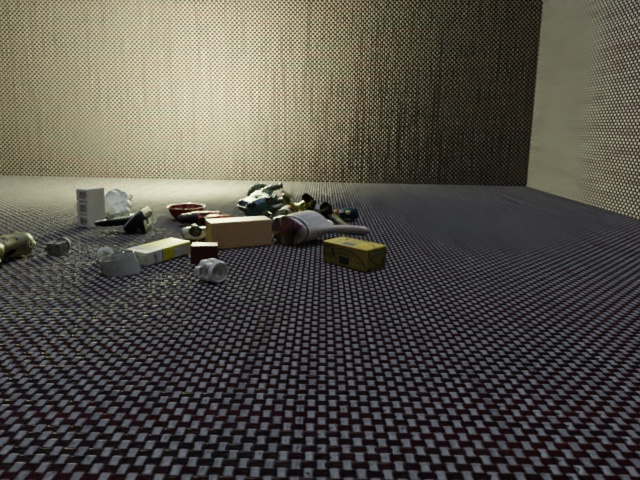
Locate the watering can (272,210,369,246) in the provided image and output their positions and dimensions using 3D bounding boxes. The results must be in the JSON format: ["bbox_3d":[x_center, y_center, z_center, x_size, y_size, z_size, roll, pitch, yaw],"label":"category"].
[{"bbox_3d":[-0.022,-0.043,1.800,0.348,0.103,0.226,8,15,32],"label":"watering can"}]

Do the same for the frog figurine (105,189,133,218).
[{"bbox_3d":[-0.857,-0.142,2.164,0.137,0.121,0.162,-32,24,-1],"label":"frog figurine"}]

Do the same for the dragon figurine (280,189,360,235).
[{"bbox_3d":[0.006,-0.105,2.086,0.412,0.121,0.243,26,7,11],"label":"dragon figurine"}]
